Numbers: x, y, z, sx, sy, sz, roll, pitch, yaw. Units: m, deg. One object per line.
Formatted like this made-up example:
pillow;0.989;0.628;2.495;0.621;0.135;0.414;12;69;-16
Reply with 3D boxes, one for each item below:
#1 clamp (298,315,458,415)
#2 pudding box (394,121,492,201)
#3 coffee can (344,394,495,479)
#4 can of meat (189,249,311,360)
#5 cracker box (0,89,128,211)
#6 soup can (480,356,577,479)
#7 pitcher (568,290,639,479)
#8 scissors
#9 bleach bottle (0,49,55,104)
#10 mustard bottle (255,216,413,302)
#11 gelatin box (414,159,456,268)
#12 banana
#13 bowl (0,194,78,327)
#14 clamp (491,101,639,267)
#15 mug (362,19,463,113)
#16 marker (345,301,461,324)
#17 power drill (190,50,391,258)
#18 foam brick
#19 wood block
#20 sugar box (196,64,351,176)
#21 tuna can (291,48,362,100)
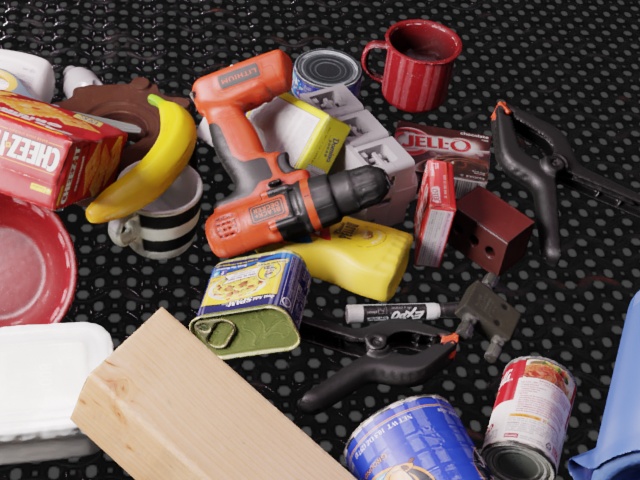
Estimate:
clamp;0.047;0.114;0.992;0.171;0.039;0.120;-1;45;-3
pudding box;0.135;-0.089;1.209;0.113;0.039;0.090;11;43;3
coffee can;0.093;0.210;0.855;0.102;0.103;0.140;-13;48;-19
can of meat;-0.063;0.059;1.004;0.102;0.057;0.084;-10;38;20
cracker box;-0.284;-0.092;0.989;0.164;0.072;0.213;18;7;0
soup can;0.184;0.162;0.941;0.068;0.068;0.102;17;46;10
pitcher;0.326;0.146;0.936;0.149;0.145;0.242;43;41;-14
scissors;-0.296;-0.150;1.147;0.201;0.016;0.096;-1;50;-14
bleach bottle;-0.363;-0.104;1.146;0.102;0.068;0.250;8;46;0
mustard bottle;-0.007;0.001;1.085;0.192;0.058;0.096;17;33;11
gelatin box;0.118;-0.027;1.108;0.030;0.089;0.073;6;45;-2
banana;-0.164;-0.079;1.051;0.070;0.037;0.197;-1;40;17
bowl;-0.303;0.030;0.989;0.162;0.055;0.162;0;87;-7
clamp;0.253;-0.068;1.186;0.164;0.036;0.210;-29;67;-31
mug;0.108;-0.211;1.299;0.117;0.081;0.093;9;44;1
marker;0.086;0.071;1.054;0.121;0.020;0.020;-1;45;-9
power drill;-0.040;-0.090;1.045;0.184;0.057;0.188;-19;68;4
foam brick;0.177;-0.010;1.125;0.078;0.053;0.051;37;52;27
wood block;-0.086;0.166;0.843;0.206;0.090;0.090;40;52;6
sugar box;-0.054;-0.117;1.149;0.048;0.093;0.176;22;9;-45
tuna can;0.008;-0.198;1.307;0.086;0.034;0.086;4;44;-4
